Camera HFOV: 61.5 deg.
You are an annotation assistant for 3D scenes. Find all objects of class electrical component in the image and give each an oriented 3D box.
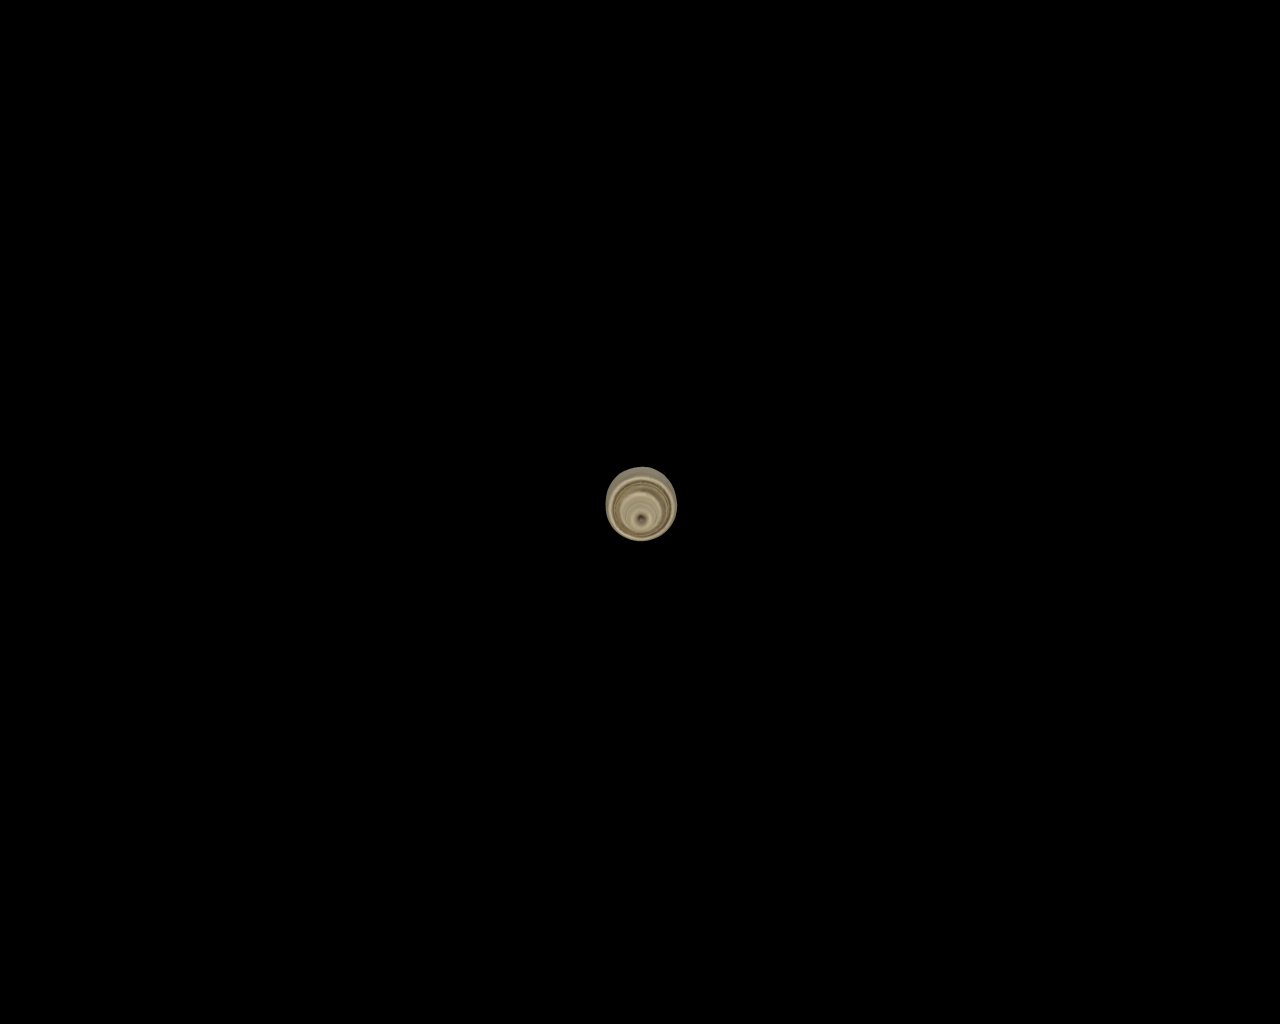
[{"bbox_3d":[0.001,-0.003,0.650,0.043,0.043,0.062,0,14,0],"label":"electrical component"}]
